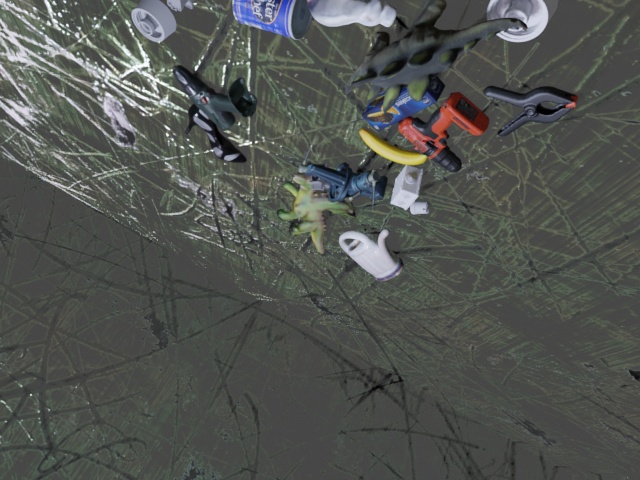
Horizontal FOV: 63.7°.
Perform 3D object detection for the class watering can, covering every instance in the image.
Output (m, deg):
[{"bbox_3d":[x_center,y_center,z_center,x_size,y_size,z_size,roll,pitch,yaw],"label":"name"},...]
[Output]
[{"bbox_3d":[0.190,0.044,1.711,0.222,0.105,0.346,40,162,-16],"label":"watering can"}]

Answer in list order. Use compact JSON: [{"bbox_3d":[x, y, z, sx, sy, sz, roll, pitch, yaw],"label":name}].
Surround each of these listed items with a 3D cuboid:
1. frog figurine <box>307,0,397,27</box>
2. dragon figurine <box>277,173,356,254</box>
[{"bbox_3d":[0.060,-0.444,0.981,0.158,0.122,0.139,32,-171,-23],"label":"frog figurine"},{"bbox_3d":[0.005,-0.086,1.707,0.242,0.125,0.403,-2,141,35],"label":"dragon figurine"}]
